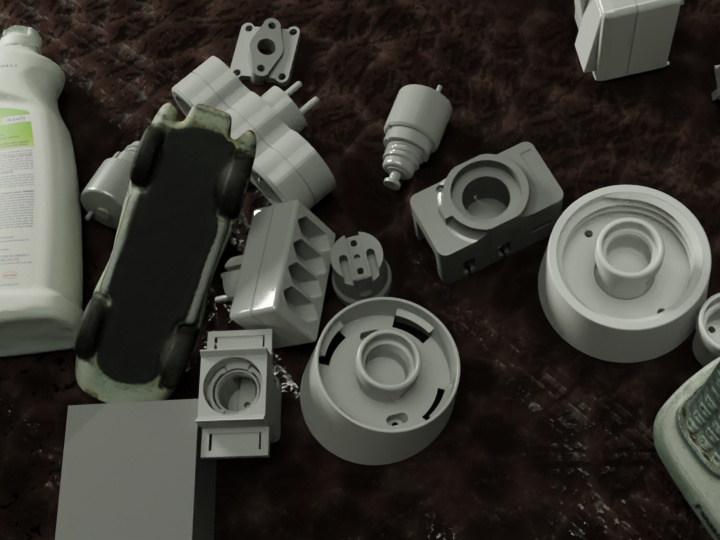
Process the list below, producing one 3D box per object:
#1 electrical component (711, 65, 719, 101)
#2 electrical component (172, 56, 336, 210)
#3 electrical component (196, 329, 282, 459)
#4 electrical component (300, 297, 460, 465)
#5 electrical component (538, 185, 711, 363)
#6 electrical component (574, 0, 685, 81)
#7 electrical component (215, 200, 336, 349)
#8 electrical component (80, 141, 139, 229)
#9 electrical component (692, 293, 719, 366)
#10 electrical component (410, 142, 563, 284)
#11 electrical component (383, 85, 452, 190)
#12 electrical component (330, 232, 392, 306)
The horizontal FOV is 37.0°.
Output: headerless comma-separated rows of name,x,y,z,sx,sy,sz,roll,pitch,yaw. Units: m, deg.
electrical component,0.304,-0.118,0.706,0.121,0.079,0.063,-9,88,4
electrical component,-0.063,-0.104,0.758,0.074,0.052,0.138,-41,68,-10
electrical component,-0.073,0.081,0.672,0.042,0.063,0.081,-3,66,7
electrical component,0.013,0.068,0.679,0.099,0.064,0.099,3,62,-5
electrical component,0.168,-0.002,0.677,0.108,0.060,0.108,-3,66,7
electrical component,0.179,-0.182,0.735,0.061,0.096,0.061,-12,66,3
electrical component,-0.065,0.006,0.711,0.076,0.047,0.083,-11,54,32
electrical component,-0.165,-0.065,0.762,0.040,0.040,0.078,16,55,14
electrical component,0.225,0.040,0.659,0.040,0.046,0.040,-3,66,7
electrical component,0.083,-0.039,0.707,0.089,0.055,0.050,-26,66,-4
electrical component,0.035,-0.092,0.746,0.040,0.040,0.078,17,70,14
electrical component,0.000,0.000,0.706,0.040,0.046,0.040,-2,66,5
